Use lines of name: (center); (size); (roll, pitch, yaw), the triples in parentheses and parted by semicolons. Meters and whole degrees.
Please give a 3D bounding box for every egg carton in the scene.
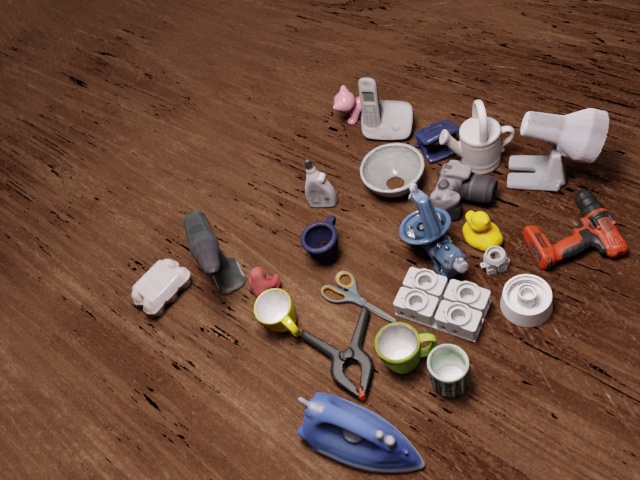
egg carton: (-0.405, 0.119, 1.464); (0.107, 0.069, 0.150); (29, 68, 31)

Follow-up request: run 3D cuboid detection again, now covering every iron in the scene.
iron: (0.074, 0.369, 1.105); (0.257, 0.142, 0.119); (14, 62, 25)

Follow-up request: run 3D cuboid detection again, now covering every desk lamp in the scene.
desk lamp: (0.542, -0.212, 1.323); (0.202, 0.214, 0.118); (4, 58, 19)

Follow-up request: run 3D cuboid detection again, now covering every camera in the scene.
camera: (0.352, -0.124, 1.389); (0.136, 0.101, 0.143); (15, 62, 25)

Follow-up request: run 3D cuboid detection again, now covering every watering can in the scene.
watering can: (0.387, -0.256, 1.412); (0.173, 0.194, 0.100); (-26, 53, -2)

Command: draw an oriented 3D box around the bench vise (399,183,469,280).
bench vise: (0.261, -0.026, 1.274); (0.206, 0.220, 0.122); (32, 70, 32)

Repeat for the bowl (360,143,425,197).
bowl: (0.190, -0.168, 1.484); (0.167, 0.075, 0.167); (-8, 55, 11)

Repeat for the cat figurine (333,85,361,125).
cat figurine: (0.094, -0.398, 1.644); (0.128, 0.118, 0.067); (-25, 53, -2)

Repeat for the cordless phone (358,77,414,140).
cordless phone: (0.175, -0.360, 1.552); (0.147, 0.185, 0.094); (3, 58, 19)

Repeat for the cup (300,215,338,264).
cup: (0.013, 0.005, 1.404); (0.091, 0.095, 0.118); (19, 63, 27)

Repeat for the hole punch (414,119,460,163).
hole punch: (0.308, -0.274, 1.512); (0.108, 0.091, 0.101); (-23, 53, 0)

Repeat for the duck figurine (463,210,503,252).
duck figurine: (0.376, -0.028, 1.325); (0.077, 0.086, 0.104); (-38, 54, -11)

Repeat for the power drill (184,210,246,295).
power drill: (-0.256, 0.041, 1.387); (0.075, 0.209, 0.229); (-29, 53, -4)

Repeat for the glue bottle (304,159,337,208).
glue bottle: (-0.010, -0.147, 1.466); (0.078, 0.173, 0.037); (0, 57, 17)

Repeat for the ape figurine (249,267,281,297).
ape figurine: (-0.141, 0.098, 1.386); (0.077, 0.092, 0.076); (12, 60, 23)
